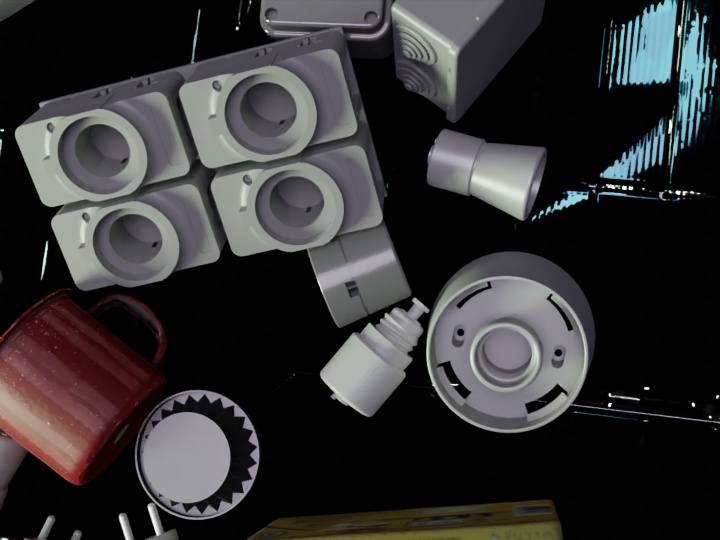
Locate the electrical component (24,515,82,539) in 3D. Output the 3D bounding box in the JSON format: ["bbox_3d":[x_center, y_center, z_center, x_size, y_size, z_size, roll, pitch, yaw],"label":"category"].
[{"bbox_3d":[-0.193,0.186,0.644,0.066,0.047,0.076,26,89,9],"label":"electrical component"}]

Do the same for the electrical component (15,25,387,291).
[{"bbox_3d":[-0.088,-0.061,0.619,0.186,0.060,0.105,-12,113,9],"label":"electrical component"}]

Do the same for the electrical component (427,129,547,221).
[{"bbox_3d":[0.072,-0.059,0.633,0.065,0.044,0.044,17,87,14],"label":"electrical component"}]

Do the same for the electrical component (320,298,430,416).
[{"bbox_3d":[0.011,0.050,0.631,0.040,0.040,0.078,40,91,9],"label":"electrical component"}]

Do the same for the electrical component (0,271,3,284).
[{"bbox_3d":[-0.269,0.002,0.663,0.096,0.062,0.061,-31,82,4],"label":"electrical component"}]

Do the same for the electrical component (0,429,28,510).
[{"bbox_3d":[-0.231,0.125,0.658,0.044,0.044,0.065,22,93,9],"label":"electrical component"}]

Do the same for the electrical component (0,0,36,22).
[{"bbox_3d":[-0.228,-0.201,0.616,0.109,0.056,0.108,-30,82,4],"label":"electrical component"}]

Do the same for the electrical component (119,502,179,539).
[{"bbox_3d":[-0.120,0.179,0.636,0.077,0.044,0.079,-20,83,6],"label":"electrical component"}]

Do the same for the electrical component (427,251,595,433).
[{"bbox_3d":[0.086,0.042,0.622,0.099,0.064,0.099,2,99,10],"label":"electrical component"}]

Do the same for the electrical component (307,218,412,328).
[{"bbox_3d":[0.000,0.000,0.631,0.047,0.055,0.055,-21,82,2],"label":"electrical component"}]

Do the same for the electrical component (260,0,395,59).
[{"bbox_3d":[-0.015,-0.189,0.648,0.078,0.057,0.113,4,86,8],"label":"electrical component"}]

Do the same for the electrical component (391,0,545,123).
[{"bbox_3d":[0.062,-0.145,0.611,0.048,0.099,0.099,37,79,14],"label":"electrical component"}]
